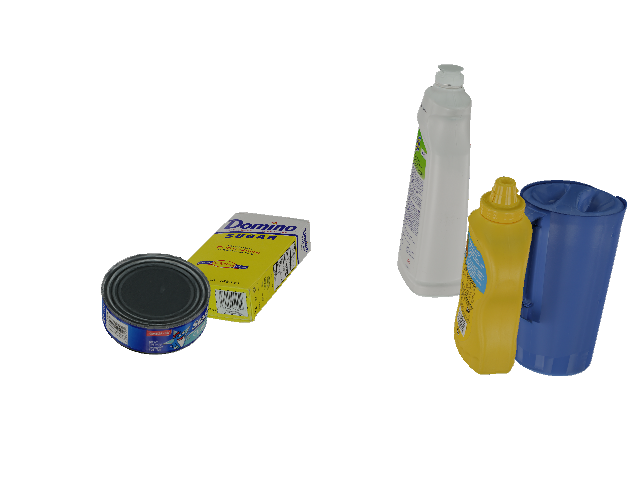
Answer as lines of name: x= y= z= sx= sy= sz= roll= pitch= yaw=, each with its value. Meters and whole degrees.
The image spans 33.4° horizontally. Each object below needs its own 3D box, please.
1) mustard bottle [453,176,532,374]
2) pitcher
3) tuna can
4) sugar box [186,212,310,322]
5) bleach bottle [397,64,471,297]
mustard bottle: x=0.164 y=0.027 z=1.011 sx=0.058 sy=0.192 sz=0.096 roll=-1 pitch=33 yaw=-4
pitcher: x=0.307 y=0.052 z=1.391 sx=0.149 sy=0.243 sz=0.145 roll=5 pitch=22 yaw=6
tuna can: x=-0.132 y=0.050 z=0.851 sx=0.086 sy=0.034 sz=0.086 roll=6 pitch=40 yaw=-5
sugar box: x=-0.082 y=0.024 z=1.141 sx=0.093 sy=0.048 sz=0.176 roll=7 pitch=29 yaw=17
bleach bottle: x=0.135 y=-0.069 z=1.197 sx=0.068 sy=0.251 sz=0.102 roll=-1 pitch=24 yaw=-12
